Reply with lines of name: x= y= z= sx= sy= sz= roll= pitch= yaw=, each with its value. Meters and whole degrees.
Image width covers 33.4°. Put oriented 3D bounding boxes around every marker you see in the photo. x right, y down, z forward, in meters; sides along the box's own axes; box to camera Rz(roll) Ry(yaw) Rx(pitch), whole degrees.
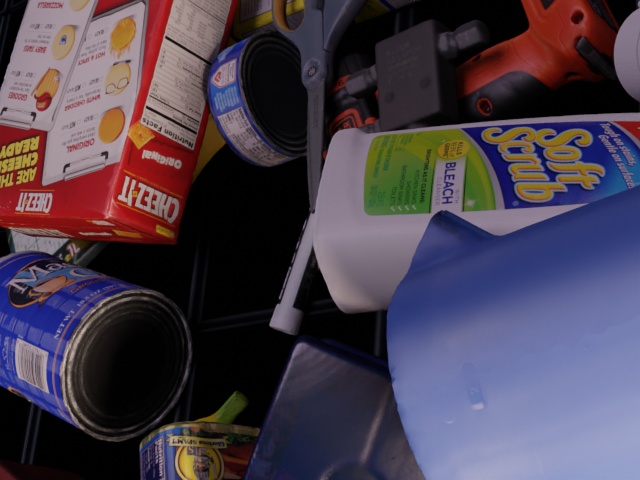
marker: x=-0.004 y=0.001 z=0.680 sx=0.020 sy=0.020 sz=0.121 roll=10 pitch=78 yaw=44

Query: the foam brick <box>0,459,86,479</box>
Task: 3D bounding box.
foam brick: x=-0.189 y=0.186 z=0.720 sx=0.051 sy=0.078 sz=0.053 roll=21 pitch=86 yaw=43

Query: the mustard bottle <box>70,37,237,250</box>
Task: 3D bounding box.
mustard bottle: x=-0.123 y=-0.067 z=0.789 sx=0.192 sy=0.058 sz=0.096 roll=-48 pitch=49 yaw=14

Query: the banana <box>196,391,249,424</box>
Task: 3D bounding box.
banana: x=-0.070 y=0.190 z=0.640 sx=0.070 sy=0.037 sz=0.198 roll=-28 pitch=54 yaw=32

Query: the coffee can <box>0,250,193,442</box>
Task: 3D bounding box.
coffee can: x=-0.171 y=0.069 z=0.739 sx=0.141 sy=0.102 sz=0.103 roll=14 pitch=80 yaw=44

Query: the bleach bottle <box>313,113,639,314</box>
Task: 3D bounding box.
bleach bottle: x=0.127 y=-0.024 z=0.514 sx=0.251 sy=0.068 sz=0.102 roll=-8 pitch=41 yaw=18

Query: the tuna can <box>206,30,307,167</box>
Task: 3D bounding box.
tuna can: x=-0.034 y=-0.092 z=0.702 sx=0.034 sy=0.086 sz=0.086 roll=-17 pitch=61 yaw=38

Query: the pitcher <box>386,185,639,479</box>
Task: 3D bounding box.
pitcher: x=0.160 y=0.039 z=0.396 sx=0.243 sy=0.149 sz=0.145 roll=-25 pitch=34 yaw=29

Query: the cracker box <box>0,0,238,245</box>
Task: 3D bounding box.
cracker box: x=-0.146 y=-0.108 z=0.736 sx=0.164 sy=0.072 sz=0.213 roll=3 pitch=75 yaw=41

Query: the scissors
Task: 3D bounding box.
scissors: x=0.012 y=-0.116 z=0.645 sx=0.096 sy=0.016 sz=0.202 roll=-36 pitch=46 yaw=26

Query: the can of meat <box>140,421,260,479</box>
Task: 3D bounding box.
can of meat: x=-0.051 y=0.152 z=0.594 sx=0.058 sy=0.101 sz=0.084 roll=-44 pitch=43 yaw=41

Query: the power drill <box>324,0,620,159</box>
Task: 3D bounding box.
power drill: x=0.075 y=-0.107 z=0.633 sx=0.188 sy=0.057 sz=0.184 roll=-36 pitch=54 yaw=28

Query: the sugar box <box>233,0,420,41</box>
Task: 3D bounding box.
sugar box: x=0.022 y=-0.195 z=0.729 sx=0.177 sy=0.048 sz=0.093 roll=-11 pitch=64 yaw=34
